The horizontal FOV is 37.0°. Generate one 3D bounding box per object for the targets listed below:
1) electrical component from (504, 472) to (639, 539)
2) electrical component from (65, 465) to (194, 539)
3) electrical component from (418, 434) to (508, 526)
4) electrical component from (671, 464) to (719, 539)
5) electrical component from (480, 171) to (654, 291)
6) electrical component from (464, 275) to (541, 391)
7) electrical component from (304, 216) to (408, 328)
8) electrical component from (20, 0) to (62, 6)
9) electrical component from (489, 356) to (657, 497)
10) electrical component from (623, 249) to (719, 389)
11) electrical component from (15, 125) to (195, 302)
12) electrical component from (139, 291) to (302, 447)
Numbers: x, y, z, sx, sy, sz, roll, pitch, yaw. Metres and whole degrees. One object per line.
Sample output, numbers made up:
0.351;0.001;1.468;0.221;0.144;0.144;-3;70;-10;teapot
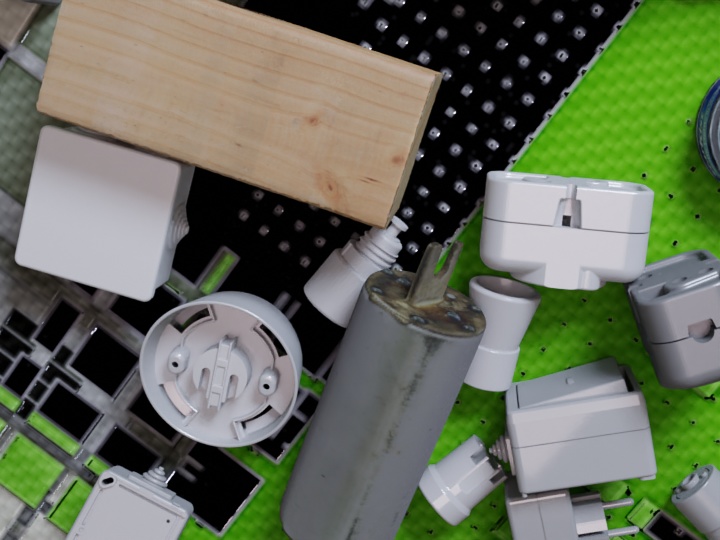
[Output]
0.134;0.159;0.671;0.077;0.047;0.065;-11;99;9;electrical component
-0.151;0.171;0.697;0.062;0.061;0.096;28;82;-1;electrical component
0.065;0.132;0.679;0.046;0.040;0.040;-40;94;6;electrical component
0.225;0.153;0.664;0.044;0.044;0.065;-44;89;12;electrical component
0.120;-0.023;0.635;0.095;0.053;0.059;6;101;6;electrical component
0.082;0.041;0.659;0.044;0.044;0.065;13;107;4;electrical component
0.000;0.000;0.660;0.040;0.040;0.078;40;102;-2;electrical component
-0.197;-0.201;0.633;0.062;0.061;0.096;36;103;-1;electrical component
0.125;0.094;0.653;0.096;0.061;0.061;-10;99;8;electrical component
0.189;0.030;0.615;0.054;0.095;0.059;-19;98;10;electrical component
-0.155;-0.037;0.666;0.100;0.048;0.099;16;102;3;electrical component
-0.084;0.061;0.669;0.099;0.064;0.099;1;101;6;electrical component
